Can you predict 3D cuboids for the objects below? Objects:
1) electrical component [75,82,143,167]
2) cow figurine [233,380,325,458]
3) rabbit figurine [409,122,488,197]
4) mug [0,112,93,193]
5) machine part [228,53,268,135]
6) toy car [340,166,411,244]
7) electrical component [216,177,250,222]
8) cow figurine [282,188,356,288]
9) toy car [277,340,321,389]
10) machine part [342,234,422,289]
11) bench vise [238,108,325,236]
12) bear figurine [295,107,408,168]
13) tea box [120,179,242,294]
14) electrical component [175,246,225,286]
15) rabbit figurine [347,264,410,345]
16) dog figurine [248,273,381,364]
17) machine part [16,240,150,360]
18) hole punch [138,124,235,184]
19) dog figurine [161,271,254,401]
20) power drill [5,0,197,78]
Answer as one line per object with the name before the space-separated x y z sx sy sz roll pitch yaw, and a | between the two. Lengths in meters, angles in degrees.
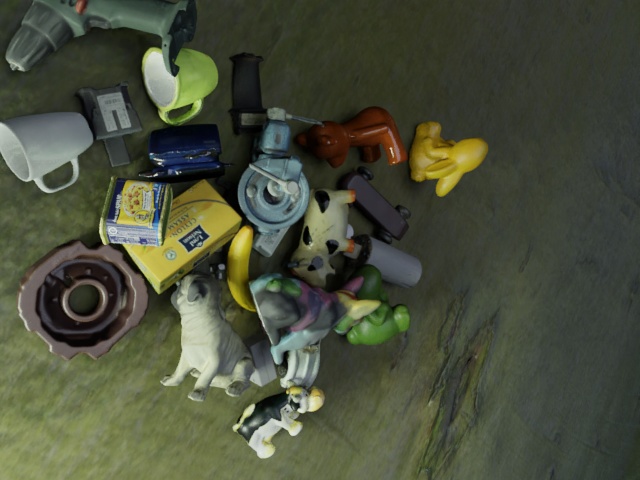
electrical component | -0.313 -0.171 0.807 0.075 0.048 0.119 -18 104 -35
cow figurine | -0.077 0.316 1.000 0.167 0.068 0.098 -40 112 -4
rabbit figurine | 0.283 -0.186 1.193 0.121 0.173 0.162 50 60 -34
mug | -0.370 -0.128 0.746 0.107 0.081 0.109 -37 111 -39
machine part | -0.123 -0.259 0.954 0.084 0.039 0.138 -12 103 -29
toy car | 0.116 -0.071 1.147 0.202 0.053 0.089 39 78 -31
electrical component | -0.152 -0.070 0.957 0.094 0.021 0.063 29 76 -35
cow figurine | -0.002 -0.003 1.025 0.127 0.085 0.194 3 90 -14
toy car | -0.029 0.198 1.058 0.073 0.056 0.201 16 84 -38
machine part | 0.142 0.048 1.163 0.243 0.079 0.079 22 81 -36
bench vise | -0.065 -0.112 0.878 0.129 0.241 0.223 18 92 -16
bear figurine | 0.061 -0.185 1.054 0.196 0.120 0.131 -31 116 -30
tea box | -0.220 -0.007 0.857 0.098 0.068 0.169 44 61 5
electrical component | -0.208 0.047 0.910 0.102 0.045 0.078 -1 97 -38
rabbit figurine | 0.087 0.125 1.107 0.159 0.121 0.170 -25 126 -11
dog figurine | -0.004 0.112 0.957 0.219 0.109 0.191 -21 132 -15
machine part | -0.350 0.086 0.797 0.179 0.056 0.179 -4 97 -36
hole punch | -0.207 -0.138 0.836 0.142 0.116 0.092 -6 95 -10
dog figurine | -0.166 0.150 0.890 0.172 0.121 0.190 8 92 -62
power drill | -0.290 -0.299 0.750 0.207 0.086 0.232 18 71 4
